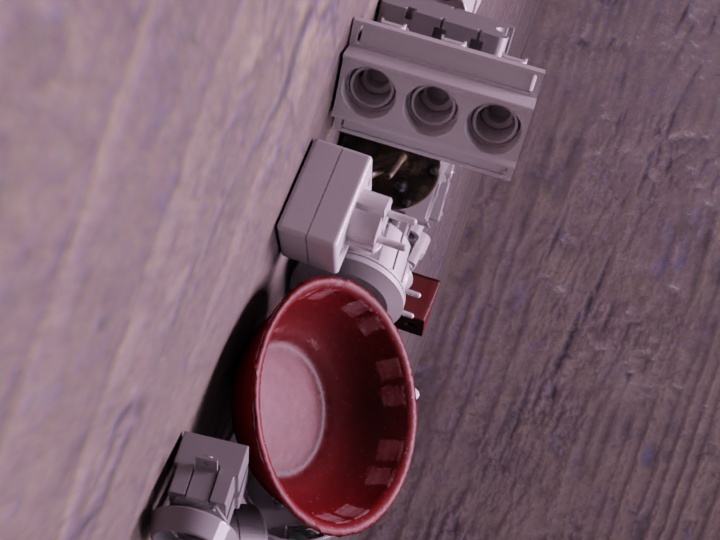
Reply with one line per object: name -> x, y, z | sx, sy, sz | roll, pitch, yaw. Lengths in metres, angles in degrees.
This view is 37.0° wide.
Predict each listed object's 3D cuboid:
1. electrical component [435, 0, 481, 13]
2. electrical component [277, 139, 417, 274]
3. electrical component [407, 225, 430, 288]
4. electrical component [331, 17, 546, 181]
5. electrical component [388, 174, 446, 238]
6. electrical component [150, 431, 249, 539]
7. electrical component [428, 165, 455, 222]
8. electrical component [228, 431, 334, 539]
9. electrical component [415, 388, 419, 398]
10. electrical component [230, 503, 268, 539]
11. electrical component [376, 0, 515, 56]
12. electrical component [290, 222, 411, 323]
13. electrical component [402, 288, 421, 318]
electrical component -> 0.071, -0.209, 0.908 | 0.077, 0.043, 0.079 | -59, 166, -59
electrical component -> -0.004, -0.033, 0.671 | 0.047, 0.077, 0.065 | 91, 20, -69
electrical component -> 0.030, -0.011, 1.047 | 0.057, 0.058, 0.078 | -64, -176, -35
electrical component -> 0.051, -0.115, 0.693 | 0.063, 0.121, 0.078 | -66, 171, -53
electrical component -> 0.038, -0.069, 0.936 | 0.042, 0.064, 0.081 | 31, 78, -82
electrical component -> -0.087, 0.127, 0.591 | 0.066, 0.048, 0.055 | 99, 5, -53
electrical component -> 0.062, -0.103, 1.074 | 0.096, 0.061, 0.061 | -75, 178, -54
electrical component -> -0.047, 0.143, 0.731 | 0.064, 0.099, 0.099 | 109, 4, -61
electrical component -> 0.004, 0.110, 1.056 | 0.062, 0.096, 0.061 | -42, 174, 5
electrical component -> -0.097, 0.206, 0.629 | 0.052, 0.074, 0.138 | -32, -125, 55
electrical component -> 0.055, -0.152, 0.750 | 0.050, 0.089, 0.055 | -56, 164, -62
electrical component -> -0.005, 0.002, 0.749 | 0.080, 0.080, 0.051 | 100, 6, -52
electrical component -> 0.013, 0.019, 0.927 | 0.047, 0.077, 0.065 | -20, 129, -81
